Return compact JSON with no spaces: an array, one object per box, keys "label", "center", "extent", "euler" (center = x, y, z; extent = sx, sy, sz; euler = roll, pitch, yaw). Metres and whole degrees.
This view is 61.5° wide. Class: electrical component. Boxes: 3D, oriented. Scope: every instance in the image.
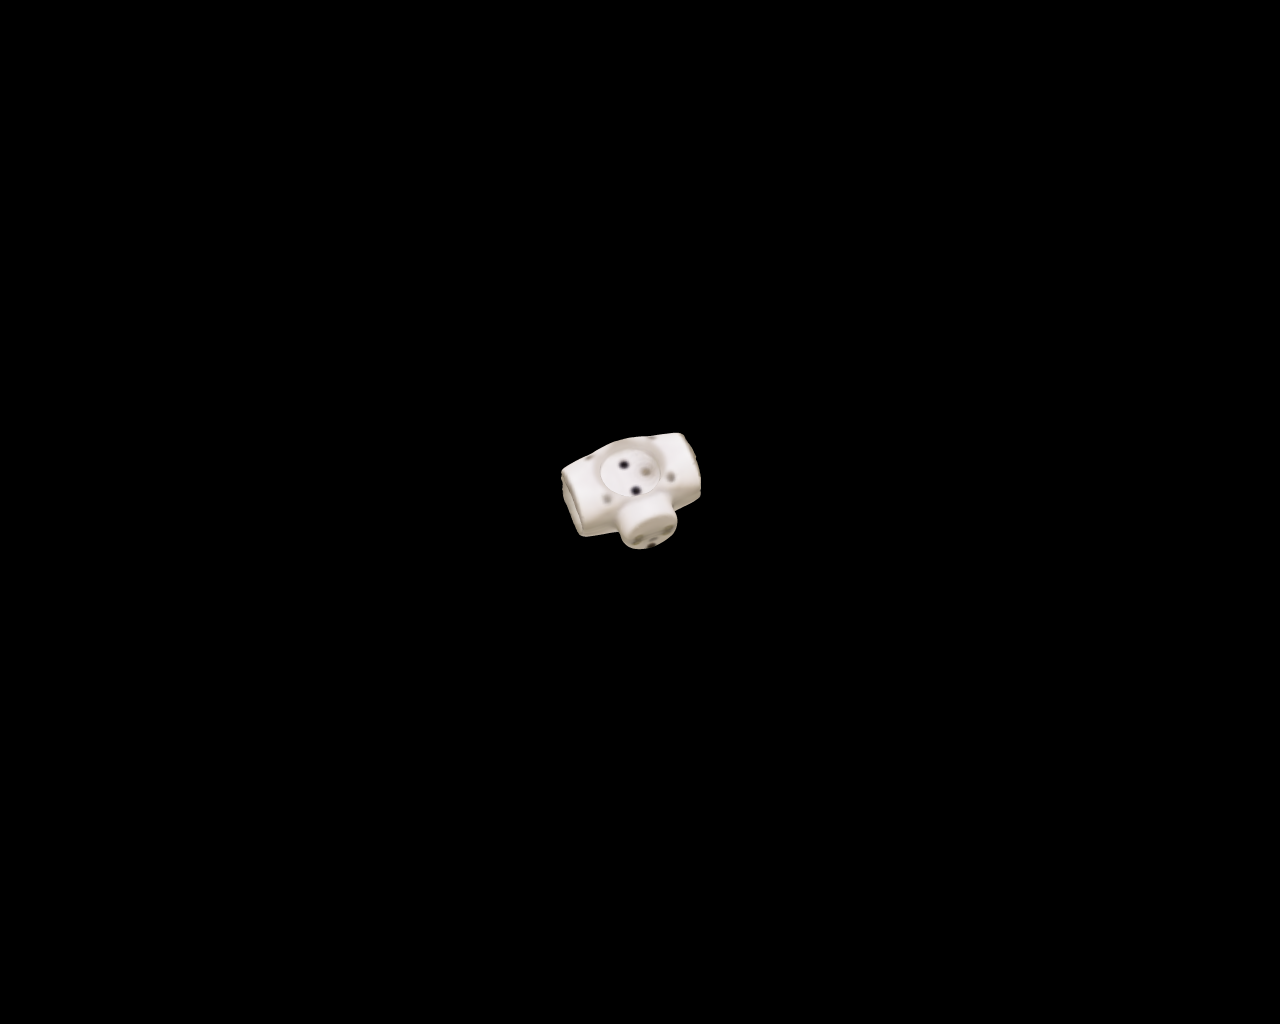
[{"label":"electrical component","center":[0.001,-0.003,0.650],"extent":[0.077,0.079,0.044],"euler":[-18,-28,-10]}]
